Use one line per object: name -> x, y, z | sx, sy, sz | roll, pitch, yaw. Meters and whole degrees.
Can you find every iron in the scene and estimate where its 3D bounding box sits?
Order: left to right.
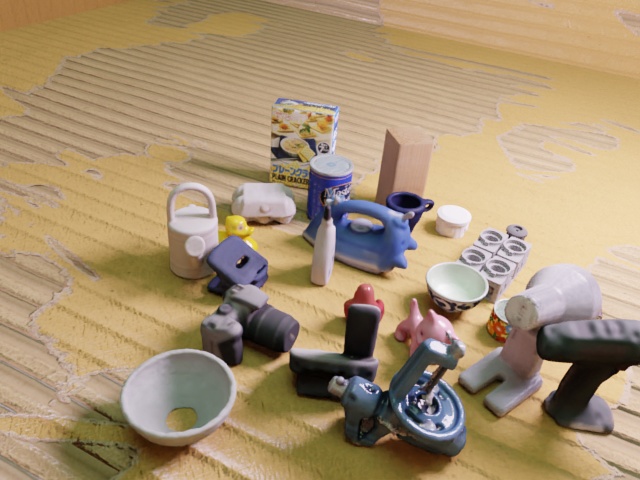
iron -> 0.082, -0.030, 1.237 | 0.257, 0.141, 0.119 | 17, 37, 16

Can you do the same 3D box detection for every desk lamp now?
desk lamp -> 0.351, 0.154, 0.949 | 0.204, 0.214, 0.117 | -22, 43, -33

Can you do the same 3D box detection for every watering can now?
watering can -> -0.249, -0.022, 1.135 | 0.101, 0.194, 0.172 | -19, 42, -30

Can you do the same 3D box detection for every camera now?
camera -> -0.114, 0.147, 0.995 | 0.136, 0.101, 0.143 | 20, 38, 20

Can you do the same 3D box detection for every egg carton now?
egg carton -> -0.133, -0.085, 1.349 | 0.150, 0.069, 0.107 | -1, 35, -8

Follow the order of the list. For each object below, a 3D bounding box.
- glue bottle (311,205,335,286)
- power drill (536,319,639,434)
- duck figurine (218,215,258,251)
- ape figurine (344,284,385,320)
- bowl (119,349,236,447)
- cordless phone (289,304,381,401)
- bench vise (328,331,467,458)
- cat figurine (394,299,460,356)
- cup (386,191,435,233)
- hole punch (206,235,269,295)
glue bottle -> 0.011, 0.004, 1.151 | 0.037, 0.173, 0.078 | 11, 35, 9
power drill -> 0.445, 0.205, 0.894 | 0.229, 0.208, 0.075 | 7, 35, 3
duck figurine -> -0.185, -0.014, 1.227 | 0.104, 0.086, 0.077 | 12, 36, 10
ape figurine -> 0.083, 0.120, 1.067 | 0.077, 0.092, 0.076 | 10, 35, 6
bowl -> -0.209, 0.248, 0.861 | 0.167, 0.075, 0.167 | 4, 35, -2
cordless phone -> 0.026, 0.164, 0.916 | 0.147, 0.185, 0.094 | 5, 35, -1
bench vise -> 0.119, 0.222, 0.815 | 0.207, 0.220, 0.121 | 1, 35, -7
cat figurine -> 0.188, 0.157, 1.006 | 0.067, 0.118, 0.127 | -9, 37, -19
cup -> 0.204, -0.054, 1.328 | 0.118, 0.095, 0.091 | -6, 37, -16
hole punch -> -0.159, 0.054, 1.129 | 0.101, 0.091, 0.109 | 18, 37, 17
